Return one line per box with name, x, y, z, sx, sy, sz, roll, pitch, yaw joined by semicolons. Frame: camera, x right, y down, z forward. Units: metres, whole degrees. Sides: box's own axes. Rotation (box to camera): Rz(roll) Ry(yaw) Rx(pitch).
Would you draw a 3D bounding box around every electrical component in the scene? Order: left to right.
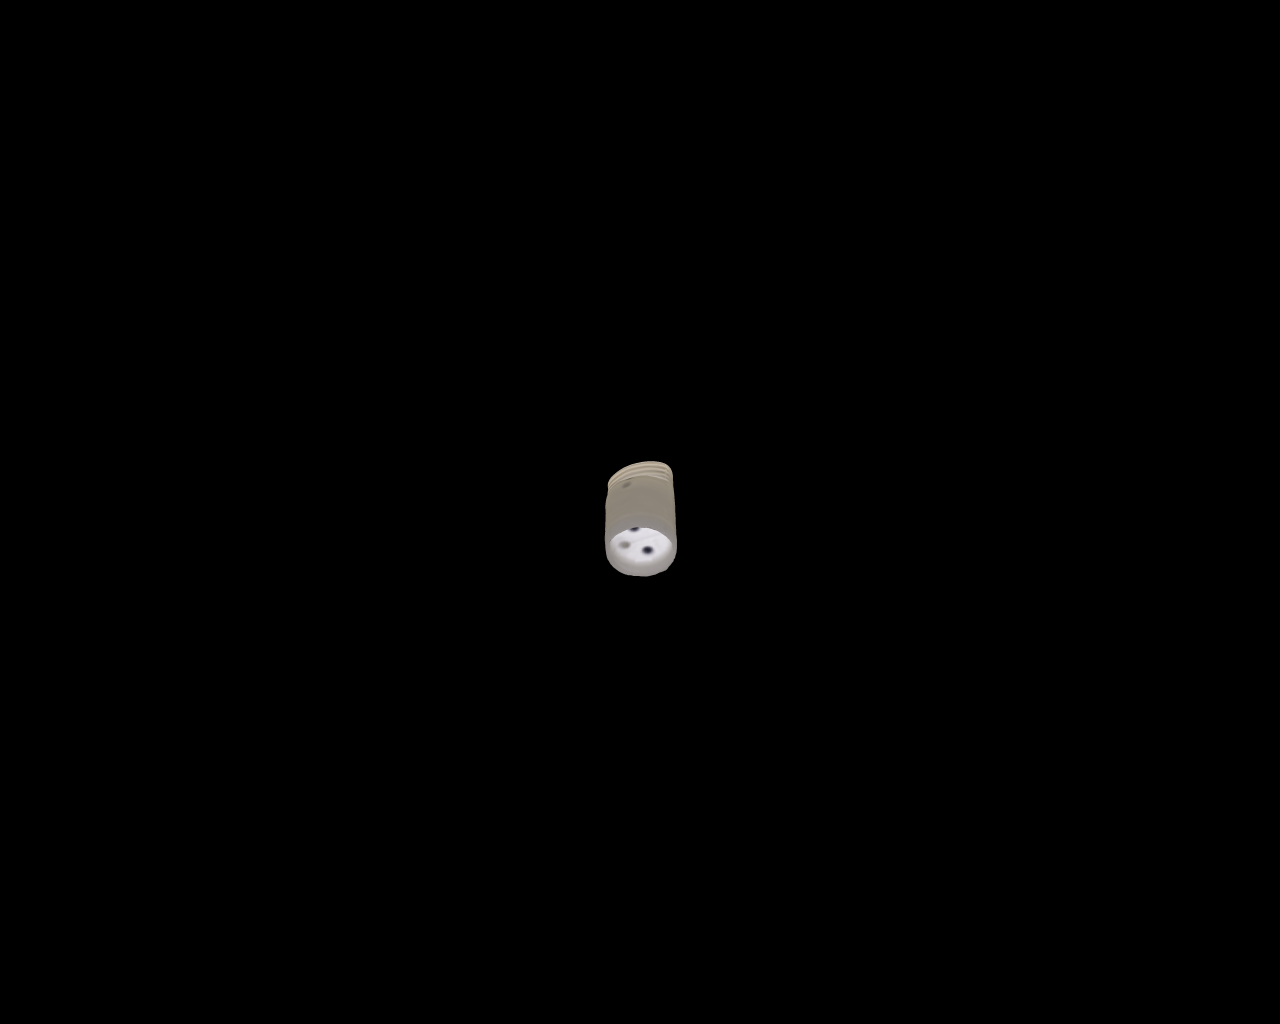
electrical component;0.001;-0.003;0.650;0.043;0.043;0.081;0;41;0
